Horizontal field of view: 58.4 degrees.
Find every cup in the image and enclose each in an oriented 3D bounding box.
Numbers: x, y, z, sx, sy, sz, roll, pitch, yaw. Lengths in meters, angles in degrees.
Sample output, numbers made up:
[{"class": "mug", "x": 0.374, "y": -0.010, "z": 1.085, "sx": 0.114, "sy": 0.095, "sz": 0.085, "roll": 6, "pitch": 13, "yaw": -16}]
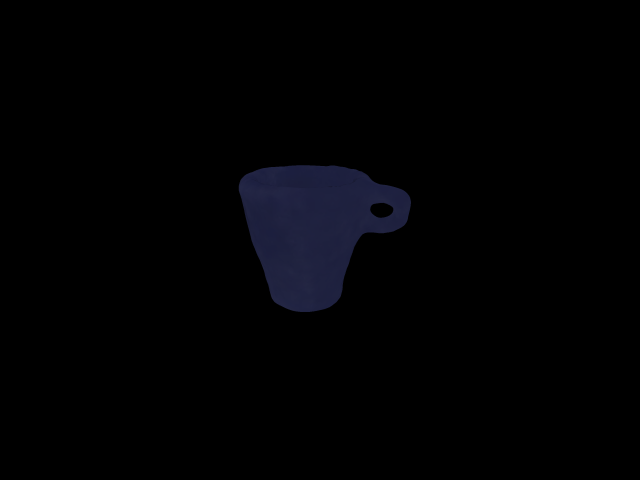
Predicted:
[{"class": "cup", "x": 0.004, "y": 0.001, "z": 0.400, "sx": 0.117, "sy": 0.095, "sz": 0.092, "roll": 6, "pitch": 19, "yaw": 16}]
